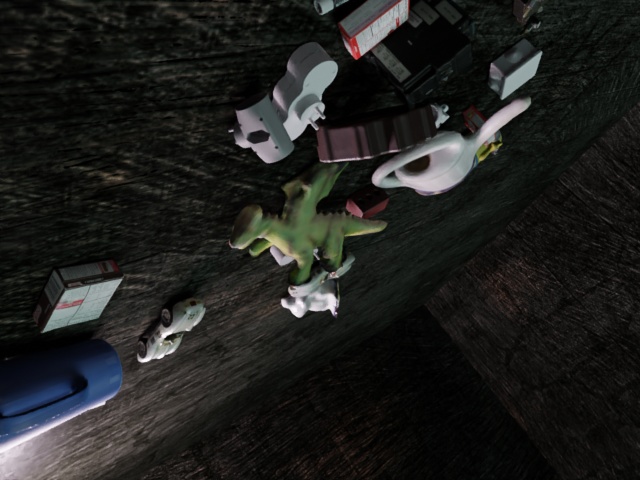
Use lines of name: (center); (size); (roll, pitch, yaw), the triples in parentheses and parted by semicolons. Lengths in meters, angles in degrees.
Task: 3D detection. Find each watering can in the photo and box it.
watering can: (0.279, -0.184, 1.083); (0.345, 0.105, 0.223); (-24, 165, 21)

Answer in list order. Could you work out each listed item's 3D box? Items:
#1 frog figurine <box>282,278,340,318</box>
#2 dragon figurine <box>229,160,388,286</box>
frog figurine: (-0.027, 0.158, 1.450); (0.159, 0.124, 0.135); (3, 164, -3)
dragon figurine: (0.003, -0.049, 0.968); (0.414, 0.124, 0.237); (-22, 147, -33)
